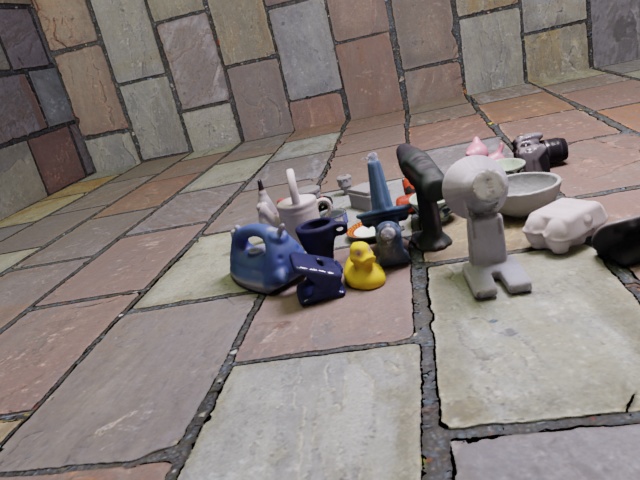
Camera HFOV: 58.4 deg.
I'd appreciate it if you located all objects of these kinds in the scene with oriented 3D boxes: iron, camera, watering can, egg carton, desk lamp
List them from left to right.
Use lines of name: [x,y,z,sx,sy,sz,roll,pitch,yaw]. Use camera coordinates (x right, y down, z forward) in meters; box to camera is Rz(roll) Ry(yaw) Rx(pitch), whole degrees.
iron: [-0.136,0.023,1.251,0.257,0.141,0.119,6,27,45]
watering can: [-0.062,-0.077,1.403,0.173,0.194,0.100,-20,20,-19]
desk lamp: [0.294,-0.037,1.015,0.118,0.214,0.203,-12,19,6]
camera: [0.603,-0.243,1.562,0.136,0.101,0.143,-10,19,10]
egg carton: [0.470,-0.030,1.097,0.151,0.069,0.107,-23,21,-26]

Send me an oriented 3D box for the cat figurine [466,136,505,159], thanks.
cat figurine: [0.464,-0.236,1.613,0.128,0.118,0.067,-16,19,-7]

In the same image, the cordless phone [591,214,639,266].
cordless phone: [0.535,-0.061,0.963,0.147,0.185,0.094,-14,19,-2]

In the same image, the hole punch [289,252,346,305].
hole punch: [-0.005,0.063,1.127,0.101,0.091,0.108,-15,19,-4]

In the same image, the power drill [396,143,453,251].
power drill: [0.221,-0.092,1.230,0.075,0.209,0.229,-15,19,-5]

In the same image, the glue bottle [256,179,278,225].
glue bottle: [-0.136,-0.073,1.473,0.037,0.173,0.078,-5,21,24]

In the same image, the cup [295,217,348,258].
cup: [0.012,0.005,1.274,0.117,0.095,0.092,-8,20,16]

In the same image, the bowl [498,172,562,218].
bowl: [0.455,-0.094,1.283,0.167,0.075,0.167,-12,19,4]

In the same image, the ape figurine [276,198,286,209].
ape figurine: [-0.093,-0.071,1.565,0.076,0.092,0.078,-12,19,4]

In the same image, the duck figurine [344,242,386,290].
duck figurine: [0.081,0.043,1.130,0.078,0.086,0.104,-21,20,-21]

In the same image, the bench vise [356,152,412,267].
bench vise: [0.143,-0.068,1.198,0.121,0.220,0.207,-17,19,-10]
